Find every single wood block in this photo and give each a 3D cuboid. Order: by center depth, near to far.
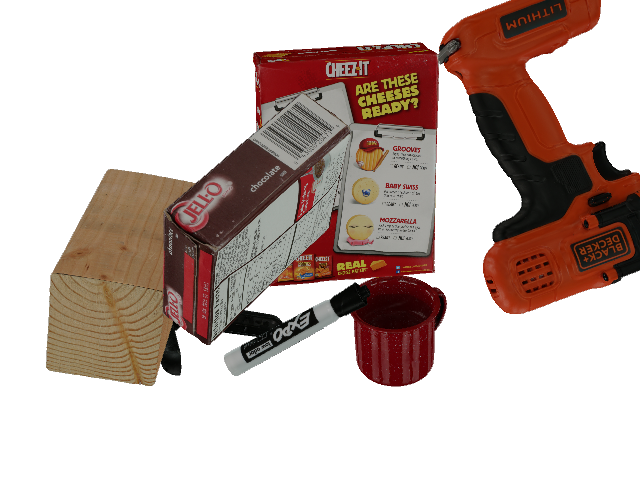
[{"bbox_3d":[-0.164,0.024,0.916,0.090,0.091,0.206,10,26,-3],"label":"wood block"}]

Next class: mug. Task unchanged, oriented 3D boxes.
[{"bbox_3d":[0.085,0.090,1.104,0.117,0.081,0.093,-29,42,-31],"label":"mug"}]

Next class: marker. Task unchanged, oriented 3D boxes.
[{"bbox_3d":[-0.016,0.065,0.789,0.121,0.020,0.020,-29,-7,13],"label":"marker"}]

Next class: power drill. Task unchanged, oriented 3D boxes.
[{"bbox_3d":[0.167,-0.066,0.663,0.184,0.187,0.057,-20,-2,-6],"label":"power drill"}]

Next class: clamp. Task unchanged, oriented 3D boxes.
[{"bbox_3d":[-0.166,0.081,1.123,0.210,0.036,0.164,18,20,28],"label":"clamp"}]

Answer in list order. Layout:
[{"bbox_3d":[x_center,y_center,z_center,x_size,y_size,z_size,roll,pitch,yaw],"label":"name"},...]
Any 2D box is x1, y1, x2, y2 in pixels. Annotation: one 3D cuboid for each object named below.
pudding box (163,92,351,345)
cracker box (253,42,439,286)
[{"bbox_3d":[-0.035,-0.011,0.563,0.039,0.090,0.113,37,57,17],"label":"pudding box"},{"bbox_3d":[0.023,-0.071,1.000,0.164,0.214,0.072,-5,21,-8],"label":"cracker box"}]
